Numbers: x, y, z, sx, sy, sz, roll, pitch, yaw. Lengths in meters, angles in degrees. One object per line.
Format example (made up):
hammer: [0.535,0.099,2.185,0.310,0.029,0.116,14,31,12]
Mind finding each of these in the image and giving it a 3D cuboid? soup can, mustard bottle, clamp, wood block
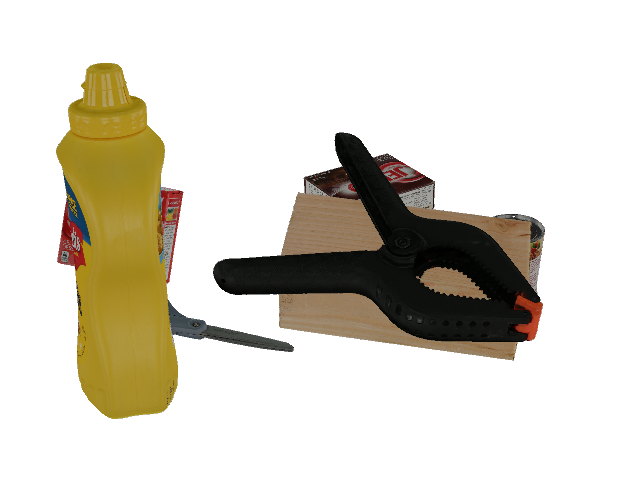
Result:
soup can: [0.218,0.030,1.219,0.068,0.102,0.068,-2,29,1]
mustard bottle: [-0.113,-0.004,0.596,0.058,0.192,0.096,-5,25,-13]
clamp: [0.044,0.017,0.714,0.210,0.036,0.164,31,57,26]
wood block: [0.073,0.031,0.931,0.206,0.090,0.090,7,45,6]

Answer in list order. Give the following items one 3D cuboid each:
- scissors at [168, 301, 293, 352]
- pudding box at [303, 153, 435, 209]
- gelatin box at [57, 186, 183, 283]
scissors: [-0.127,0.074,1.036,0.201,0.016,0.096,3,32,-4]
pudding box: [0.052,-0.050,1.138,0.113,0.039,0.090,-20,32,-25]
gelatin box: [-0.155,-0.010,0.818,0.089,0.073,0.030,13,8,19]
